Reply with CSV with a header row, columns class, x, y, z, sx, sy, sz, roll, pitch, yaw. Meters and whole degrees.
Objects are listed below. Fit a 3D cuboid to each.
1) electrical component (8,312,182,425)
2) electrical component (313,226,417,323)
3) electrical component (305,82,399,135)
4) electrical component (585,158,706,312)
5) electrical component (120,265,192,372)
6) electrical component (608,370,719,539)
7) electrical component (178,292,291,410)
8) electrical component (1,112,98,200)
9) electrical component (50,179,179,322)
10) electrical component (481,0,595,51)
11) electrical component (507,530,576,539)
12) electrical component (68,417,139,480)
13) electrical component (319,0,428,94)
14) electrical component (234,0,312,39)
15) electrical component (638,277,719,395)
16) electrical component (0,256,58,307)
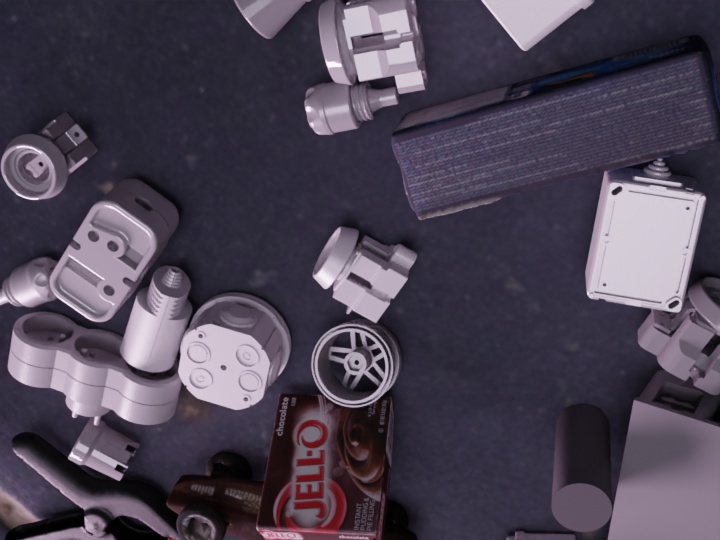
class,x,y,z,sx,sy,sz,roll,pitch,yaw
electrical component,-0.212,0.091,0.854,0.138,0.052,0.073,19,117,3
electrical component,0.000,0.000,0.770,0.055,0.048,0.066,29,118,-11
electrical component,-0.004,-0.112,0.724,0.061,0.035,0.035,-9,113,14
electrical component,0.188,-0.029,0.710,0.062,0.061,0.096,9,109,8
electrical component,-0.151,0.033,0.819,0.043,0.043,0.081,24,117,1
electrical component,0.242,0.174,0.773,0.105,0.060,0.186,17,119,26
electrical component,-0.096,0.062,0.816,0.080,0.051,0.080,5,116,10
electrical component,-0.226,-0.080,0.775,0.066,0.055,0.048,-33,104,23
electrical component,-0.178,-0.017,0.792,0.054,0.059,0.095,36,117,-6
electrical component,0.088,-0.195,0.623,0.056,0.108,0.108,-36,103,27
electrical component,0.143,0.278,0.834,0.056,0.108,0.108,-1,114,10
electrical component,-0.211,0.148,0.889,0.046,0.040,0.040,30,117,-8
electrical component,0.008,-0.151,0.690,0.057,0.058,0.078,-8,113,12
electrical component,-0.045,-0.186,0.695,0.065,0.044,0.044,-32,105,18
electrical component,0.238,0.042,0.731,0.078,0.058,0.057,27,120,-2
electrical component,-0.260,0.013,0.838,0.061,0.035,0.035,-20,109,22
